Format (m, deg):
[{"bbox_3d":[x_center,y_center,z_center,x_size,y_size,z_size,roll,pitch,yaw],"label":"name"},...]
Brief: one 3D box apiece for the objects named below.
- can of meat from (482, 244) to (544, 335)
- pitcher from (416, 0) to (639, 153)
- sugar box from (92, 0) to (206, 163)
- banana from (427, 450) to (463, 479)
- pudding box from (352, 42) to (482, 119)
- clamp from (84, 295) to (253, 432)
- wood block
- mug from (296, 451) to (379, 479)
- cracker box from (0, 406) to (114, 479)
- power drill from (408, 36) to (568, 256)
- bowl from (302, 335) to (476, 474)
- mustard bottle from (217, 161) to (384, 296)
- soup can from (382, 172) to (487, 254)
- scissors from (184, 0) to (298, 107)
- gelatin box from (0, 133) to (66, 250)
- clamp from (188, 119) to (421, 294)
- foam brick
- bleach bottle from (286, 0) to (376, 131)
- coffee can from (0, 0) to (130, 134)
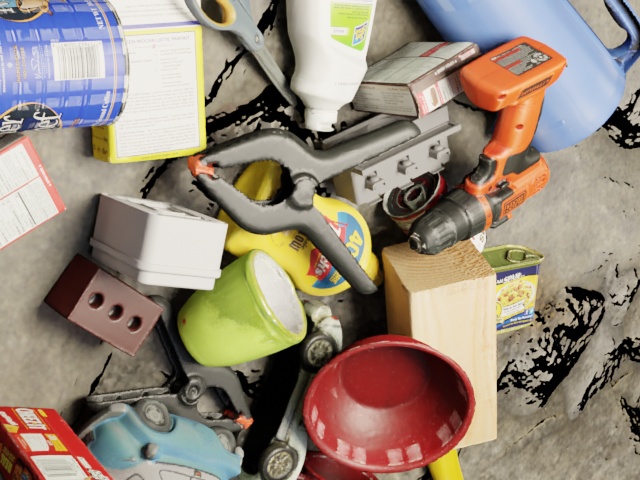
[{"bbox_3d":[0.197,0.056,1.193,0.101,0.058,0.084,-9,112,-32],"label":"can of meat"},{"bbox_3d":[0.201,-0.215,1.063,0.242,0.145,0.149,43,74,-33],"label":"pitcher"},{"bbox_3d":[-0.147,-0.156,0.895,0.093,0.048,0.176,-11,107,-33],"label":"sugar box"},{"bbox_3d":[0.147,0.217,1.219,0.069,0.037,0.198,-8,109,-33],"label":"banana"},{"bbox_3d":[0.090,-0.154,1.017,0.090,0.114,0.039,-34,113,-21],"label":"pudding box"},{"bbox_3d":[-0.137,0.144,1.000,0.120,0.039,0.171,-49,121,-10],"label":"clamp"},{"bbox_3d":[0.123,0.107,1.086,0.090,0.091,0.206,-12,122,-10],"label":"wood block"},{"bbox_3d":[-0.001,0.275,1.108,0.117,0.093,0.081,18,98,-22],"label":"mug"},{"bbox_3d":[-0.244,0.267,0.885,0.072,0.164,0.214,8,99,-34],"label":"cracker box"},{"bbox_3d":[0.158,-0.086,1.006,0.184,0.057,0.188,-32,145,-32],"label":"power drill"},{"bbox_3d":[0.063,0.145,1.012,0.162,0.055,0.162,0,122,-1],"label":"bowl"},{"bbox_3d":[-0.007,0.001,1.033,0.191,0.058,0.096,30,88,-37],"label":"mustard bottle"},{"bbox_3d":[0.120,-0.021,1.107,0.068,0.069,0.102,-52,125,-11],"label":"soup can"},{"bbox_3d":[-0.060,-0.199,0.941,0.201,0.016,0.096,31,68,-58],"label":"scissors"},{"bbox_3d":[-0.262,-0.035,0.863,0.089,0.030,0.073,-35,123,-21],"label":"gelatin box"},{"bbox_3d":[-0.012,-0.054,0.947,0.209,0.036,0.164,19,95,-24],"label":"clamp"},{"bbox_3d":[-0.187,0.056,0.929,0.078,0.051,0.053,37,82,-36],"label":"foam brick"},{"bbox_3d":[0.007,-0.224,0.968,0.102,0.068,0.251,-7,110,-42],"label":"bleach bottle"},{"bbox_3d":[-0.229,-0.132,0.809,0.140,0.103,0.103,-10,110,-32],"label":"coffee can"}]
